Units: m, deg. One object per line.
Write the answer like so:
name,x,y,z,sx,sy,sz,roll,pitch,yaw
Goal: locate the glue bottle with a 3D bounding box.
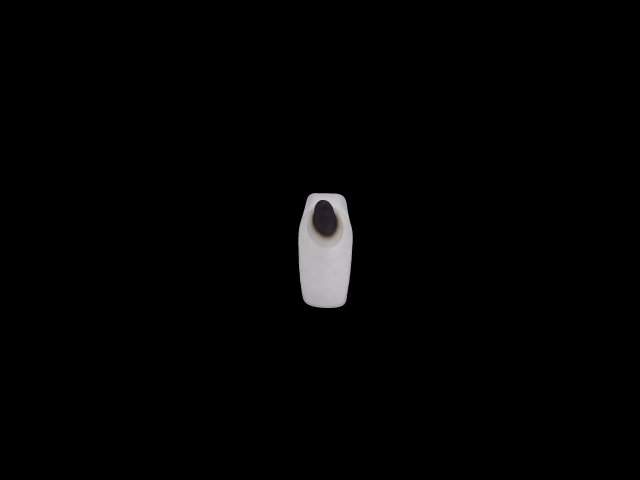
glue bottle,0.004,0.001,0.400,0.037,0.173,0.078,0,77,0
